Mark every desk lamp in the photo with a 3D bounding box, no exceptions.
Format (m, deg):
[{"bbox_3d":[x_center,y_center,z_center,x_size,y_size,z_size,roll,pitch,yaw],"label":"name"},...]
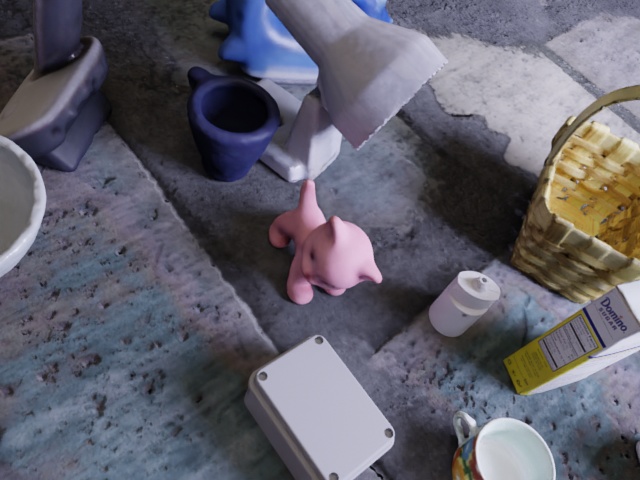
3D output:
[{"bbox_3d":[0.002,-0.157,0.585,0.203,0.213,0.118,37,54,9],"label":"desk lamp"}]

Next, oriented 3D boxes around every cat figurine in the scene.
[{"bbox_3d":[0.005,0.002,0.539,0.067,0.117,0.127,-11,61,-23],"label":"cat figurine"}]

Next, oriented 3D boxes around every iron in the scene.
[{"bbox_3d":[-0.001,-0.284,0.715,0.259,0.141,0.118,-5,59,-20],"label":"iron"}]

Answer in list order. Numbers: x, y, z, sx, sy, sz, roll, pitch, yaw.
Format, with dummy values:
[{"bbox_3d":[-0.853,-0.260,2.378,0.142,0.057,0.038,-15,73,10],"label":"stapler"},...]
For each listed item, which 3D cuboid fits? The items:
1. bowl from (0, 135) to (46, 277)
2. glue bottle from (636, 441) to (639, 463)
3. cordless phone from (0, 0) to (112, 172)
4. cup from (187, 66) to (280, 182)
[{"bbox_3d":[-0.314,-0.013,0.476,0.168,0.074,0.167,8,55,-12],"label":"bowl"},{"bbox_3d":[0.349,0.186,0.486,0.037,0.173,0.078,1,57,-16],"label":"glue bottle"},{"bbox_3d":[-0.257,-0.167,0.530,0.094,0.185,0.147,13,54,-8],"label":"cordless phone"},{"bbox_3d":[-0.103,-0.115,0.599,0.092,0.095,0.117,-33,71,-32],"label":"cup"}]
